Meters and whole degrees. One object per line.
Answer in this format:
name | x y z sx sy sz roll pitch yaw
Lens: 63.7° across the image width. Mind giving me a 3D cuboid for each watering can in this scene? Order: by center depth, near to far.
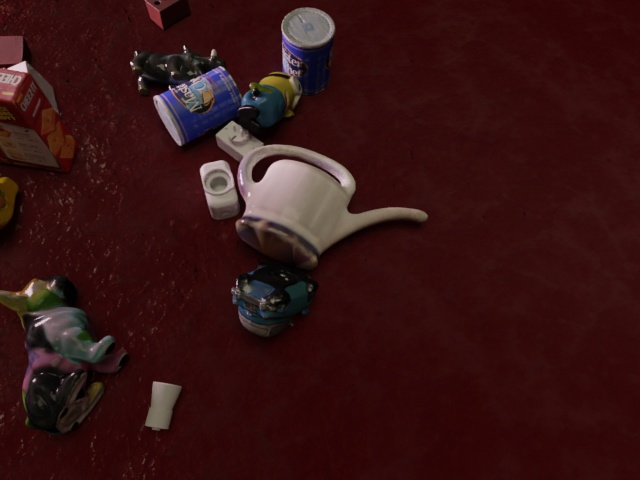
watering can | 0.003 -0.045 0.899 0.348 0.102 0.228 25 63 5
